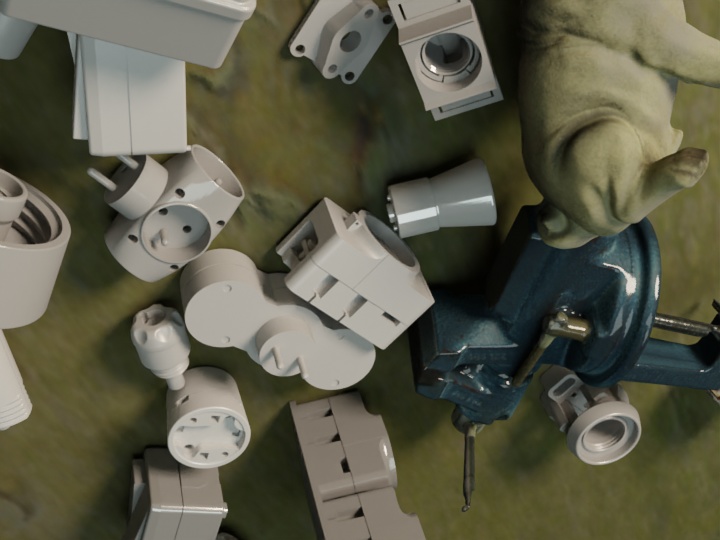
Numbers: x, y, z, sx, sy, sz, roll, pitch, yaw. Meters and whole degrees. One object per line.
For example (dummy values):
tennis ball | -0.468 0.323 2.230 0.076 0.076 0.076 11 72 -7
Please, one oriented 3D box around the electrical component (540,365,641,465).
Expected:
electrical component | 0.178 0.110 0.816 0.058 0.057 0.078 -44 124 16

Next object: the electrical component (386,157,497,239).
electrical component | 0.050 -0.043 0.683 0.065 0.044 0.044 -13 127 -1

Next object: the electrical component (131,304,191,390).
electrical component | -0.128 0.054 0.705 0.035 0.035 0.061 -15 129 -5

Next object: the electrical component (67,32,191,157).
electrical component | -0.124 -0.115 0.569 0.061 0.061 0.096 -4 126 -13

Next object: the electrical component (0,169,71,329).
electrical component | -0.211 -0.024 0.584 0.108 0.108 0.060 20 111 -27

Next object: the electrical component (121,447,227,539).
electrical component | -0.139 0.182 0.775 0.061 0.061 0.096 7 122 -20

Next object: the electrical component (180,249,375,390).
electrical component | -0.049 0.043 0.694 0.138 0.073 0.052 25 115 -29

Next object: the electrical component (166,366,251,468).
electrical component | -0.106 0.099 0.735 0.055 0.047 0.055 -8 126 -11

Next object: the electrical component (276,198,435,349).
electrical component | 0.000 0.000 0.693 0.089 0.050 0.056 35 110 -32

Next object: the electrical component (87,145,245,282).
electrical component | -0.123 -0.043 0.632 0.077 0.044 0.079 -42 124 15

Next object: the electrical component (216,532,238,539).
electrical component | -0.097 0.232 0.840 0.035 0.035 0.061 -32 130 8

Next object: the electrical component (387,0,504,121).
electrical component | 0.048 -0.130 0.605 0.042 0.063 0.081 -16 129 13

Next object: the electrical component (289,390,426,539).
electrical component | 0.004 0.183 0.738 0.060 0.186 0.105 -12 127 -7

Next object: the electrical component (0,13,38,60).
electrical component | -0.177 -0.141 0.550 0.044 0.044 0.065 26 119 -29

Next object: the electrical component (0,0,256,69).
electrical component | -0.106 -0.162 0.507 0.109 0.108 0.056 11 148 -22

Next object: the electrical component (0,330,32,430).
electrical component | -0.238 0.069 0.679 0.043 0.043 0.081 -13 127 -6
